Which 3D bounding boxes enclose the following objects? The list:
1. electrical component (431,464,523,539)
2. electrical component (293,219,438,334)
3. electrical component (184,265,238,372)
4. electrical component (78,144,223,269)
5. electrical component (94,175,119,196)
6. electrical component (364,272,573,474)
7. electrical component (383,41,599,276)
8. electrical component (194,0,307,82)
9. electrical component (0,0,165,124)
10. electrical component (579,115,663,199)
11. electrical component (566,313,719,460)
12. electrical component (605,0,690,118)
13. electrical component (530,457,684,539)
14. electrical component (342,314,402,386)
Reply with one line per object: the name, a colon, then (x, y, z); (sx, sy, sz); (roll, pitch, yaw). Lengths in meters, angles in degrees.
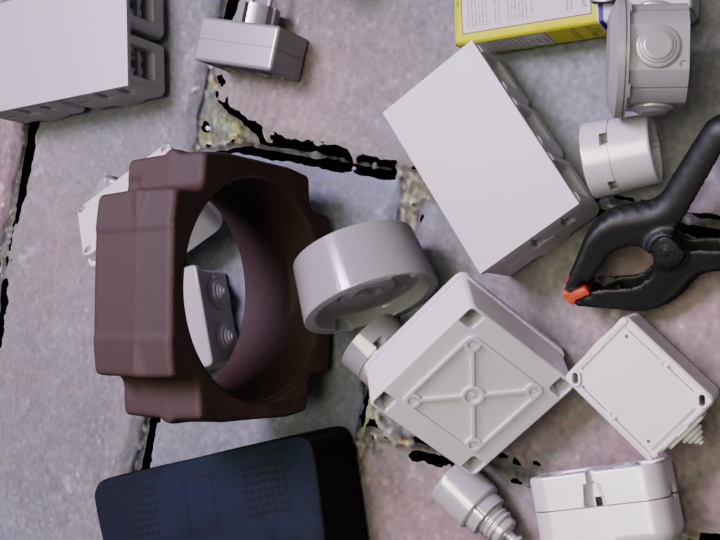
electrical component: (0.089, 0.178, 0.808); (0.078, 0.040, 0.040); (41, 106, 24)
electrical component: (0.000, 0.000, 0.834); (0.108, 0.108, 0.060); (-29, 68, 24)
electrical component: (-0.158, 0.050, 0.948); (0.100, 0.048, 0.099); (-16, 79, 27)
electrical component: (-0.185, -0.046, 0.939); (0.113, 0.057, 0.078); (-35, 42, 10)
electrical component: (-0.229, -0.054, 0.997); (0.043, 0.043, 0.062); (23, 99, 28)
electrical component: (0.078, 0.076, 0.781); (0.109, 0.056, 0.108); (37, 110, -20)
electrical component: (0.099, -0.081, 0.808); (0.089, 0.062, 0.150); (-37, 70, 22)
electrical component: (-0.091, -0.209, 0.930); (0.083, 0.047, 0.075); (14, 93, 29)
electrical component: (-0.274, -0.206, 1.023); (0.186, 0.060, 0.105); (-5, 84, 28)
electrical component: (0.187, -0.082, 0.766); (0.047, 0.055, 0.055); (-10, 82, 25)
electrical component: (0.202, 0.083, 0.745); (0.096, 0.061, 0.061); (45, 107, 16)
electrical component: (0.194, -0.143, 0.729); (0.051, 0.080, 0.080); (1, 87, 10)
electrical component: (0.174, 0.168, 0.754); (0.095, 0.054, 0.059); (-14, 80, 27)
electrical component: (0.022, 0.070, 0.845); (0.047, 0.055, 0.055); (44, 107, 20)
